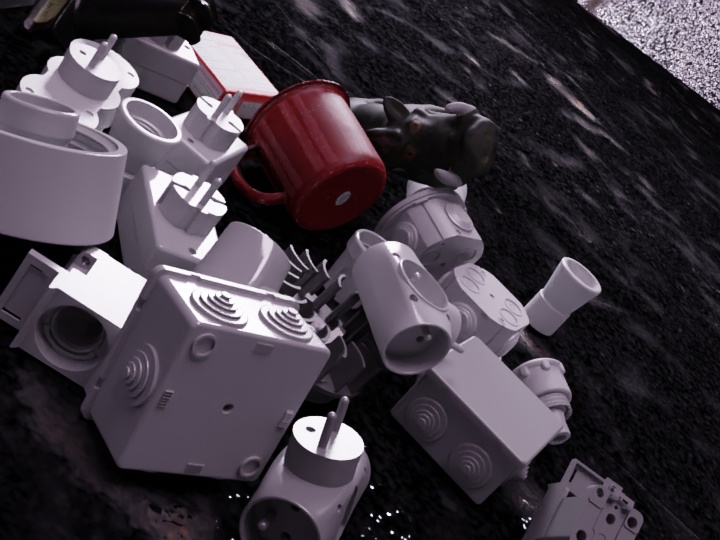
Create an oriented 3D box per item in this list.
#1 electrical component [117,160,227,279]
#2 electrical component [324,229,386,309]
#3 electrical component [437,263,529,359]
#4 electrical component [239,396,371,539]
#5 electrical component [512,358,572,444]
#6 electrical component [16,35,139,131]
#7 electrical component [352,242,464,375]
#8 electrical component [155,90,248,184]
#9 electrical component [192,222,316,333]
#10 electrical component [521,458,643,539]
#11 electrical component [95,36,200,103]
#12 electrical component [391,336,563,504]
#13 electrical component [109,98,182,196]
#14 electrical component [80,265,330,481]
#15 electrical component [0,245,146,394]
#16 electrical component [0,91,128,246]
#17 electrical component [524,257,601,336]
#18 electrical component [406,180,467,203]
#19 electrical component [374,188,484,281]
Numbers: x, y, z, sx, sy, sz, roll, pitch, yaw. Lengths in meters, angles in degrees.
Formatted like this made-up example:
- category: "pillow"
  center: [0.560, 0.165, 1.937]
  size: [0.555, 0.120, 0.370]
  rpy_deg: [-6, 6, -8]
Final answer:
- category: "electrical component"
  center: [-0.106, -0.033, 0.649]
  size: [0.047, 0.075, 0.083]
  rpy_deg: [22, 30, -34]
- category: "electrical component"
  center: [0.000, 0.000, 0.778]
  size: [0.040, 0.046, 0.040]
  rpy_deg: [32, 27, -18]
- category: "electrical component"
  center: [0.086, 0.037, 0.832]
  size: [0.080, 0.051, 0.080]
  rpy_deg: [32, 26, -17]
- category: "electrical component"
  center: [-0.021, 0.101, 0.543]
  size: [0.043, 0.079, 0.077]
  rpy_deg: [23, 23, 11]
- category: "electrical component"
  center: [0.139, 0.101, 0.810]
  size: [0.048, 0.048, 0.062]
  rpy_deg: [19, 39, -38]
- category: "electrical component"
  center: [-0.179, -0.121, 0.697]
  size: [0.052, 0.073, 0.138]
  rpy_deg: [35, 25, -11]
- category: "electrical component"
  center: [0.038, 0.030, 0.679]
  size: [0.079, 0.044, 0.077]
  rpy_deg: [31, 26, -37]
- category: "electrical component"
  center: [-0.107, -0.094, 0.749]
  size: [0.047, 0.076, 0.066]
  rpy_deg: [41, 25, 2]
- category: "electrical component"
  center: [-0.063, 0.024, 0.594]
  size: [0.079, 0.077, 0.043]
  rpy_deg: [28, -23, 17]
- category: "electrical component"
  center: [0.137, 0.161, 0.665]
  size: [0.042, 0.064, 0.081]
  rpy_deg: [36, 67, -7]
- category: "electrical component"
  center: [-0.155, -0.180, 0.829]
  size: [0.066, 0.076, 0.047]
  rpy_deg: [19, 32, -39]
- category: "electrical component"
  center: [0.078, 0.099, 0.718]
  size: [0.099, 0.048, 0.100]
  rpy_deg: [46, 25, 13]
- category: "electrical component"
  center: [-0.147, -0.075, 0.688]
  size: [0.045, 0.055, 0.045]
  rpy_deg: [32, 26, -17]
- category: "electrical component"
  center: [-0.074, 0.054, 0.525]
  size: [0.100, 0.099, 0.048]
  rpy_deg: [16, 21, -41]
- category: "electrical component"
  center: [-0.140, 0.022, 0.552]
  size: [0.081, 0.042, 0.063]
  rpy_deg: [35, 22, -12]
- category: "electrical component"
  center: [-0.177, -0.060, 0.571]
  size: [0.108, 0.060, 0.108]
  rpy_deg: [18, 13, -4]
- category: "electrical component"
  center: [0.177, 0.027, 0.957]
  size: [0.044, 0.065, 0.044]
  rpy_deg: [32, 26, -17]
- category: "electrical component"
  center: [0.068, -0.063, 0.970]
  size: [0.055, 0.055, 0.047]
  rpy_deg: [34, 29, -12]
- category: "electrical component"
  center: [0.055, -0.023, 0.855]
  size: [0.080, 0.080, 0.051]
  rpy_deg: [10, 43, -47]
